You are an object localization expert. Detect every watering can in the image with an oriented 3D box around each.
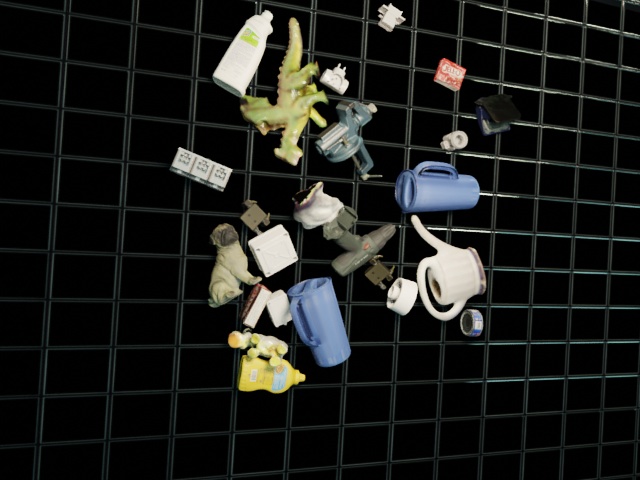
[{"bbox_3d":[0.402,0.076,1.620,0.225,0.104,0.346,-12,94,-17],"label":"watering can"}]

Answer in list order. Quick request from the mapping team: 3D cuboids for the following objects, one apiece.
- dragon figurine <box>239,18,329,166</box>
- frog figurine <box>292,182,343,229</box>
[{"bbox_3d":[-0.113,-0.411,1.473,0.243,0.121,0.411,-19,88,-7],"label":"dragon figurine"},{"bbox_3d":[0.005,-0.075,1.498,0.136,0.125,0.157,-35,113,20],"label":"frog figurine"}]
